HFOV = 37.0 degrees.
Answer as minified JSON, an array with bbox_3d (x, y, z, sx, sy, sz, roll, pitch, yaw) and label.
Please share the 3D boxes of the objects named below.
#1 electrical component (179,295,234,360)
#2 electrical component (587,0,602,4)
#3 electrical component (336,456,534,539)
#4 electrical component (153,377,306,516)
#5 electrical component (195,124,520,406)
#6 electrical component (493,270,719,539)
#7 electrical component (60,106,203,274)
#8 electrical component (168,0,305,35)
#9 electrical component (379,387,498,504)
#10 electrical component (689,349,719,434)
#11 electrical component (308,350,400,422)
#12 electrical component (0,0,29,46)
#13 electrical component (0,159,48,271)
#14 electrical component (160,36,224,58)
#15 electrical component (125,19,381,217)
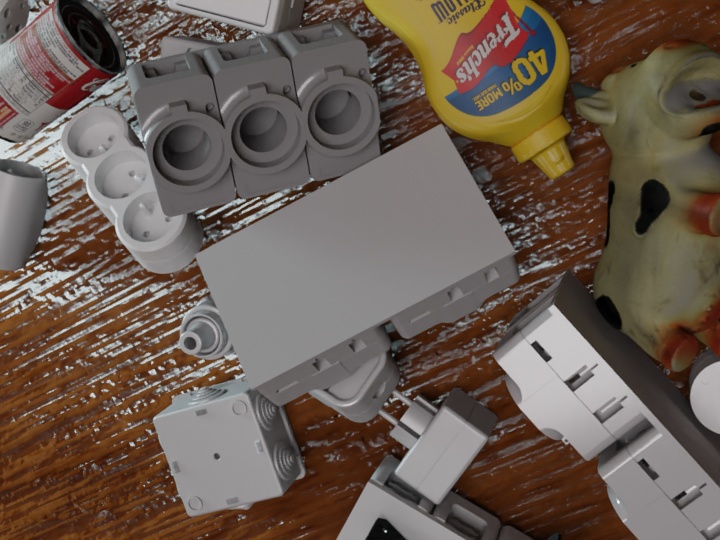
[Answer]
[{"bbox_3d":[-0.113,0.046,0.798,0.048,0.062,0.048,3,102,15],"label":"electrical component"},{"bbox_3d":[0.134,-0.193,0.682,0.062,0.043,0.043,31,114,-33],"label":"electrical component"},{"bbox_3d":[0.059,0.215,0.786,0.150,0.062,0.089,29,108,8],"label":"electrical component"},{"bbox_3d":[-0.100,0.134,0.821,0.100,0.048,0.099,-17,97,19],"label":"electrical component"},{"bbox_3d":[0.000,0.000,0.718,0.186,0.060,0.105,-28,64,3],"label":"electrical component"},{"bbox_3d":[0.172,0.098,0.705,0.060,0.105,0.186,-43,88,20],"label":"electrical component"},{"bbox_3d":[-0.162,-0.052,0.788,0.052,0.073,0.138,-36,64,-6],"label":"electrical component"},{"bbox_3d":[-0.089,-0.202,0.739,0.096,0.061,0.061,17,106,12],"label":"electrical component"},{"bbox_3d":[0.047,0.115,0.775,0.077,0.047,0.065,36,109,6],"label":"electrical component"},{"bbox_3d":[0.278,0.065,0.685,0.138,0.074,0.052,-26,94,19],"label":"electrical component"},{"bbox_3d":[-0.022,0.064,0.767,0.095,0.059,0.053,31,80,24],"label":"electrical component"},{"bbox_3d":[-0.283,-0.197,0.804,0.055,0.045,0.045,25,107,9],"label":"electrical component"},{"bbox_3d":[-0.290,-0.049,0.838,0.079,0.043,0.077,21,107,11],"label":"electrical component"},{"bbox_3d":[-0.124,-0.119,0.758,0.047,0.076,0.083,13,105,13],"label":"electrical component"},{"bbox_3d":[-0.068,-0.100,0.707,0.150,0.061,0.089,-15,121,-10],"label":"electrical component"}]
